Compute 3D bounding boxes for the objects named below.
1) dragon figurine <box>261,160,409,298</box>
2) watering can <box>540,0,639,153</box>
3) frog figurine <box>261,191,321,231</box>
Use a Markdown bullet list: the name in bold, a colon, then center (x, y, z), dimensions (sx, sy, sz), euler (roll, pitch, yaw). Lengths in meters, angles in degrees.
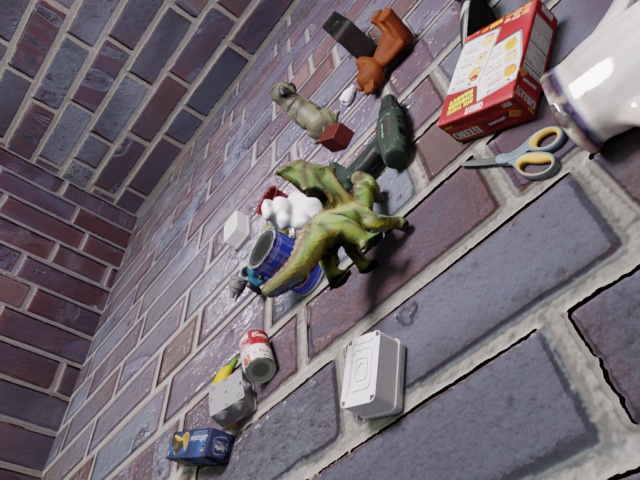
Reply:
- **dragon figurine**: center (0.003, -0.047, 0.935), dimensions (0.246, 0.413, 0.119), euler (50, 131, 23)
- **watering can**: center (0.396, -0.253, 0.673), dimensions (0.221, 0.103, 0.356), euler (-38, 33, 37)
- **frog figurine**: center (-0.056, -0.070, 1.204), dimensions (0.121, 0.158, 0.141), euler (-45, 29, 25)
